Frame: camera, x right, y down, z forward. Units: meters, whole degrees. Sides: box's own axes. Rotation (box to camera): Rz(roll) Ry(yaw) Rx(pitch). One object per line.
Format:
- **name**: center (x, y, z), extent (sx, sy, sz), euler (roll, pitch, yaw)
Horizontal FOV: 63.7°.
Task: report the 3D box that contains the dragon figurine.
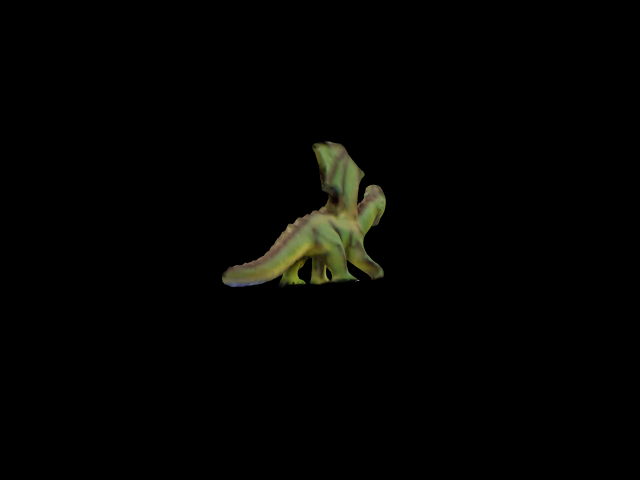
- **dragon figurine**: center (0.003, -0.043, 0.850), extent (0.122, 0.244, 0.409), euler (-4, -6, 36)
